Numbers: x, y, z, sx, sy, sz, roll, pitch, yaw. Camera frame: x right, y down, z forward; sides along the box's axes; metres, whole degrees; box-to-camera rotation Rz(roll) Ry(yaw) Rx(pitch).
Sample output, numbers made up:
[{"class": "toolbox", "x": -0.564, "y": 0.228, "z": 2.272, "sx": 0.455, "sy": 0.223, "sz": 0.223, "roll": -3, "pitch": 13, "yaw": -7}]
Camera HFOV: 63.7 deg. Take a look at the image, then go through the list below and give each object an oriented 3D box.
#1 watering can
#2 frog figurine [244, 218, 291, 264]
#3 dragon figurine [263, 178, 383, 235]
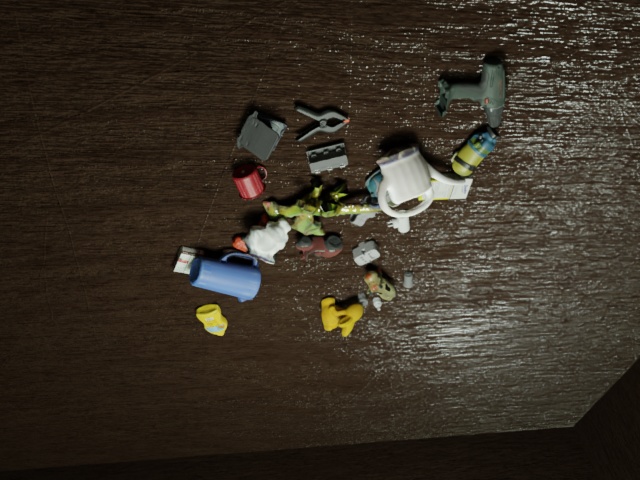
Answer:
[{"class": "watering can", "x": 0.315, "y": -0.210, "z": 1.667, "sx": 0.351, "sy": 0.223, "sz": 0.104, "roll": -26, "pitch": 10, "yaw": -25}, {"class": "frog figurine", "x": -0.178, "y": -0.012, "z": 1.759, "sx": 0.136, "sy": 0.159, "sz": 0.124, "roll": 28, "pitch": 3, "yaw": -16}, {"class": "dragon figurine", "x": 0.005, "y": -0.090, "z": 1.785, "sx": 0.409, "sy": 0.125, "sz": 0.238, "roll": 12, "pitch": -31, "yaw": -13}]
